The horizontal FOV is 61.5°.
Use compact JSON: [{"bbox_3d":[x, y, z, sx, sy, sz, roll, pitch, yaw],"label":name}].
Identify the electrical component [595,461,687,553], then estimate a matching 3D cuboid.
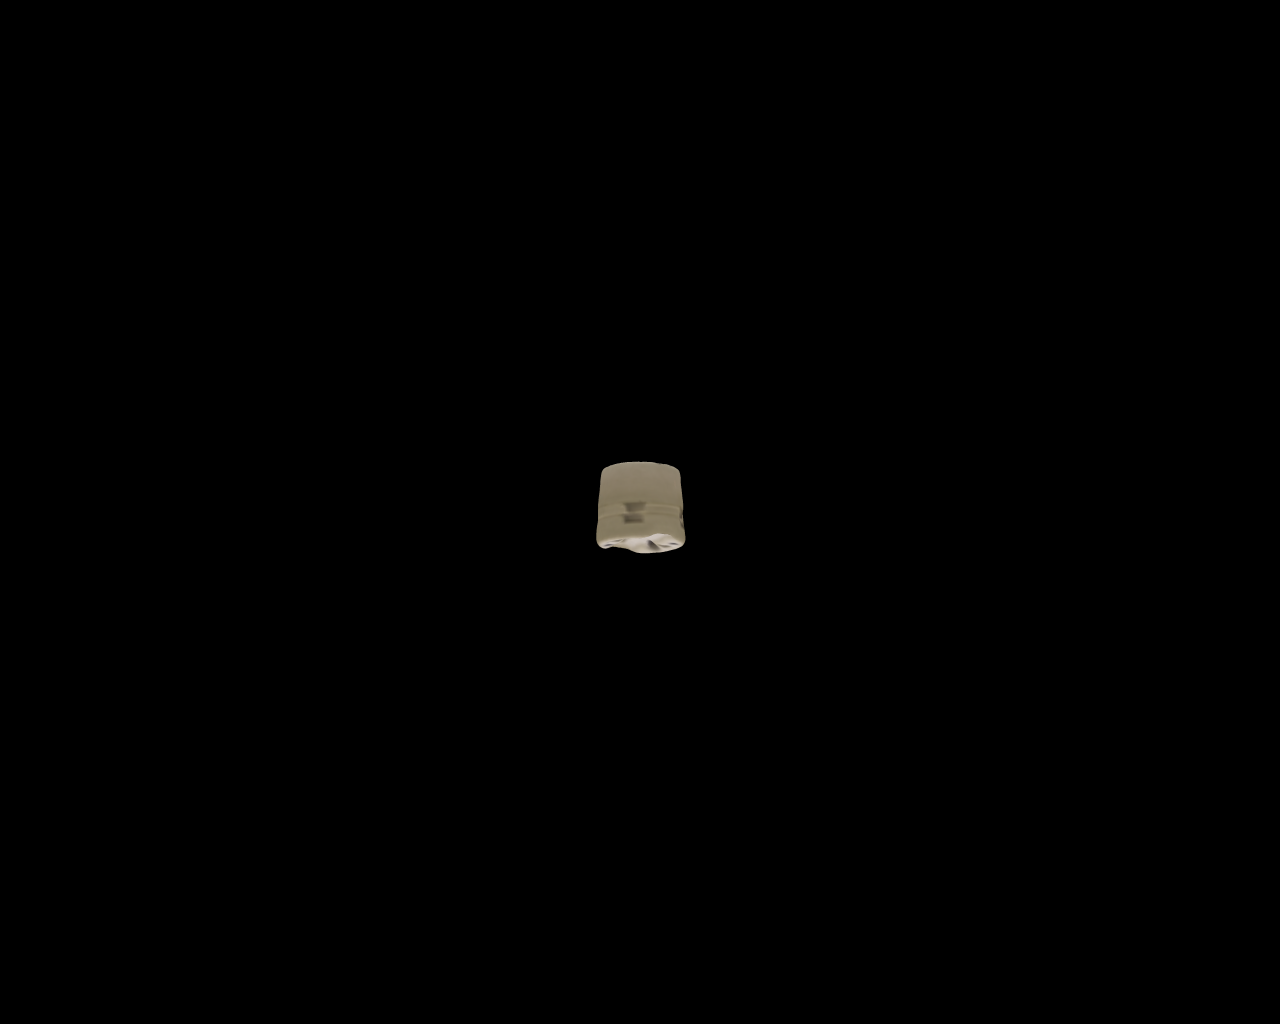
[{"bbox_3d":[0.001,-0.003,0.650,0.055,0.047,0.055,0,-12,0],"label":"electrical component"}]
